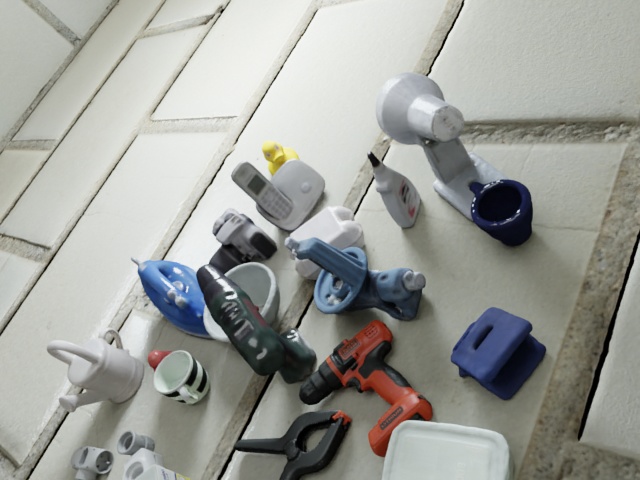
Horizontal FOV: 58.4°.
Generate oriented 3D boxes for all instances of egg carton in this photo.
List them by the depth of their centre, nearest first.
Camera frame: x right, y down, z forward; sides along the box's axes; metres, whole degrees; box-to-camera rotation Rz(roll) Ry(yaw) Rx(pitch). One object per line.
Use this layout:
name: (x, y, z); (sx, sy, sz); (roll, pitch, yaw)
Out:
egg carton: (0.010, 0.004, 1.090); (0.150, 0.070, 0.107); (-37, 44, 7)

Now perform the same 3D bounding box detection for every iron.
iron: (-0.296, 0.112, 1.182); (0.257, 0.142, 0.119); (28, 77, 45)

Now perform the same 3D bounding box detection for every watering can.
watering can: (-0.462, 0.258, 1.155); (0.100, 0.195, 0.172); (-25, 46, 19)

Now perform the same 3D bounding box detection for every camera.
camera: (-0.188, 0.012, 1.207); (0.137, 0.101, 0.142); (-51, 44, -7)

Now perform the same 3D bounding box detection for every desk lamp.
desk lamp: (0.206, -0.170, 0.971); (0.118, 0.214, 0.202); (-42, 43, 3)

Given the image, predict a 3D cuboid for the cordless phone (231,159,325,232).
cordless phone: (-0.087, -0.119, 1.171); (0.093, 0.186, 0.148); (20, 72, 44)

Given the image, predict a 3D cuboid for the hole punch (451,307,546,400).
hole punch: (0.237, 0.150, 0.793); (0.109, 0.091, 0.100); (-50, 43, -6)

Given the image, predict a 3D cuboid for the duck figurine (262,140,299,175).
duck figurine: (-0.101, -0.195, 1.312); (0.077, 0.086, 0.104); (-41, 43, 4)

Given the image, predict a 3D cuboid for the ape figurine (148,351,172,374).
ape figurine: (-0.300, 0.246, 1.119); (0.077, 0.092, 0.076); (-34, 44, 11)

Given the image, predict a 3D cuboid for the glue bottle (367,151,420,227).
glue bottle: (0.124, -0.097, 1.006); (0.037, 0.174, 0.078); (-6, 55, 34)

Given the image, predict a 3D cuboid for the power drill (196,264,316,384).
power drill: (-0.104, 0.152, 0.959); (0.075, 0.209, 0.228); (-45, 43, -1)

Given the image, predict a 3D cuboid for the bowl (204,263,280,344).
bowl: (-0.137, 0.131, 1.098); (0.167, 0.075, 0.167); (-20, 48, 24)

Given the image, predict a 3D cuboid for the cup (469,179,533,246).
cup: (0.285, -0.039, 0.899); (0.091, 0.095, 0.117); (-43, 43, 2)

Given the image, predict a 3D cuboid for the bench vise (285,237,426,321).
bench vise: (0.056, 0.045, 0.913); (0.207, 0.220, 0.121); (-20, 48, 24)
